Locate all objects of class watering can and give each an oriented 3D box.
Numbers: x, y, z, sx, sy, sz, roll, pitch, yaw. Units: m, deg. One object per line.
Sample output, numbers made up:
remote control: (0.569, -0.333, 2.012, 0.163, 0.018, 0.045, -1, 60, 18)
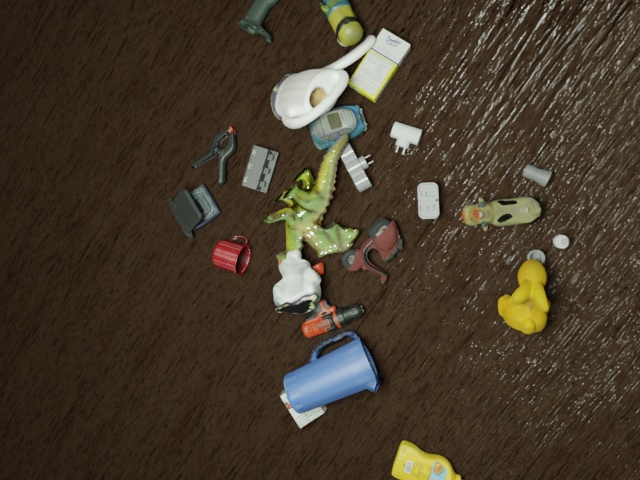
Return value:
watering can: (-0.001, -0.424, 1.392, 0.225, 0.353, 0.102, 12, -32, 46)

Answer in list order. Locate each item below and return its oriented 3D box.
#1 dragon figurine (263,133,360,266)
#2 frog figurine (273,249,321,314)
dragon figurine: (0.004, -0.072, 1.423, 0.407, 0.242, 0.124, -44, 8, 14)
frog figurine: (-0.066, 0.114, 1.386, 0.136, 0.163, 0.121, -30, -38, 24)
